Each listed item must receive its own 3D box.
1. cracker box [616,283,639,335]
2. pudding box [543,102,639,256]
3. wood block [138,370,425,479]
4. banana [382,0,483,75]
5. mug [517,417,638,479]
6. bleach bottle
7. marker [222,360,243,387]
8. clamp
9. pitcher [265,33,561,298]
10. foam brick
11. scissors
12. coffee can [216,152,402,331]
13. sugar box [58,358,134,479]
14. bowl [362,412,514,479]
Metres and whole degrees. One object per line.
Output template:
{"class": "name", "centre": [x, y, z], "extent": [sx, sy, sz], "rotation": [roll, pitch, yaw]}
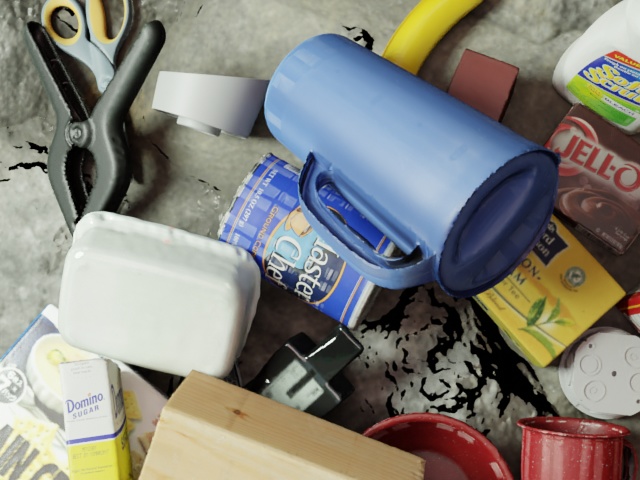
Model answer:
{"class": "cracker box", "centre": [0.341, 0.112, 0.853], "extent": [0.072, 0.164, 0.214], "rotation": [-38, 82, -1]}
{"class": "pudding box", "centre": [0.244, -0.053, 0.942], "extent": [0.113, 0.039, 0.090], "rotation": [36, 88, 8]}
{"class": "wood block", "centre": [-0.029, 0.191, 0.845], "extent": [0.206, 0.090, 0.090], "rotation": [21, 105, 4]}
{"class": "banana", "centre": [0.093, -0.167, 0.972], "extent": [0.069, 0.037, 0.198], "rotation": [25, 88, -9]}
{"class": "mug", "centre": [0.221, 0.197, 0.902], "extent": [0.117, 0.093, 0.081], "rotation": [3, 89, -30]}
{"class": "bleach bottle", "centre": [0.251, -0.151, 0.844], "extent": [0.102, 0.251, 0.068], "rotation": [36, 88, 8]}
{"class": "marker", "centre": [-0.073, 0.155, 0.962], "extent": [0.020, 0.020, 0.121], "rotation": [-15, 83, 4]}
{"class": "clamp", "centre": [-0.201, -0.102, 0.966], "extent": [0.165, 0.036, 0.210], "rotation": [-1, 94, 34]}
{"class": "pitcher", "centre": [0.057, -0.066, 0.862], "extent": [0.243, 0.149, 0.145], "rotation": [40, 109, 34]}
{"class": "foam brick", "centre": [0.141, -0.127, 0.940], "extent": [0.051, 0.078, 0.053], "rotation": [23, 87, 9]}
{"class": "scissors", "centre": [-0.219, -0.154, 1.010], "extent": [0.096, 0.016, 0.202], "rotation": [1, 84, 7]}
{"class": "coffee can", "centre": [-0.006, 0.001, 0.929], "extent": [0.140, 0.103, 0.103], "rotation": [29, 87, 8]}
{"class": "sugar box", "centre": [-0.174, 0.187, 0.857], "extent": [0.048, 0.093, 0.176], "rotation": [-5, 78, -5]}
{"class": "bowl", "centre": [0.089, 0.229, 0.920], "extent": [0.162, 0.055, 0.162], "rotation": [-1, 84, 6]}
